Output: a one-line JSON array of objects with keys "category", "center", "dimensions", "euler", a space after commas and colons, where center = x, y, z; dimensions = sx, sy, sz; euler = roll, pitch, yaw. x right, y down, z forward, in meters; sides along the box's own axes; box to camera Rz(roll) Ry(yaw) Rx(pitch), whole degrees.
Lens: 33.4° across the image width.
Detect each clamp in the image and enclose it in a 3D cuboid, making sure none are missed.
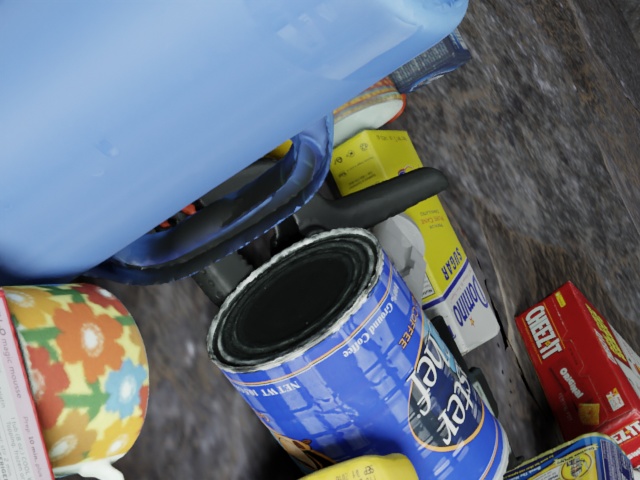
[{"category": "clamp", "center": [-0.004, 0.001, 0.622], "dimensions": [0.209, 0.036, 0.164], "euler": [28, 68, -34]}]

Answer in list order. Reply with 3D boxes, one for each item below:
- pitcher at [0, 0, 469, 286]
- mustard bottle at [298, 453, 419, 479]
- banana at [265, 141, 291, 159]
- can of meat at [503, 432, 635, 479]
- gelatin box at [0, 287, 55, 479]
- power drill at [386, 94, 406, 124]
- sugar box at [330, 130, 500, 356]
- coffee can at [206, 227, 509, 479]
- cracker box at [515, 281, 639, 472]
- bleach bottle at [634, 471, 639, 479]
[{"category": "pitcher", "center": [-0.063, -0.064, 0.400], "dimensions": [0.149, 0.243, 0.145], "euler": [-22, 87, -58]}, {"category": "mustard bottle", "center": [0.026, 0.198, 0.466], "dimensions": [0.058, 0.096, 0.192], "euler": [15, 51, -57]}, {"category": "banana", "center": [-0.061, -0.097, 0.674], "dimensions": [0.197, 0.037, 0.069], "euler": [40, 34, -36]}, {"category": "can of meat", "center": [0.167, 0.189, 0.727], "dimensions": [0.057, 0.102, 0.084], "euler": [49, 26, -20]}, {"category": "gelatin box", "center": [-0.127, 0.068, 0.348], "dimensions": [0.030, 0.073, 0.089], "euler": [8, 57, -58]}, {"category": "power drill", "center": [-0.002, -0.201, 0.860], "dimensions": [0.187, 0.057, 0.184], "euler": [28, 41, -48]}, {"category": "sugar box", "center": [0.071, 0.004, 0.801], "dimensions": [0.176, 0.048, 0.093], "euler": [63, 25, 7]}, {"category": "coffee can", "center": [0.022, 0.079, 0.555], "dimensions": [0.140, 0.103, 0.102], "euler": [55, 26, -25]}, {"category": "cracker box", "center": [0.275, 0.161, 0.960], "dimensions": [0.213, 0.072, 0.164], "euler": [42, 20, -33]}, {"category": "bleach bottle", "center": [0.253, 0.307, 0.808], "dimensions": [0.102, 0.068, 0.250], "euler": [44, 33, -34]}]
